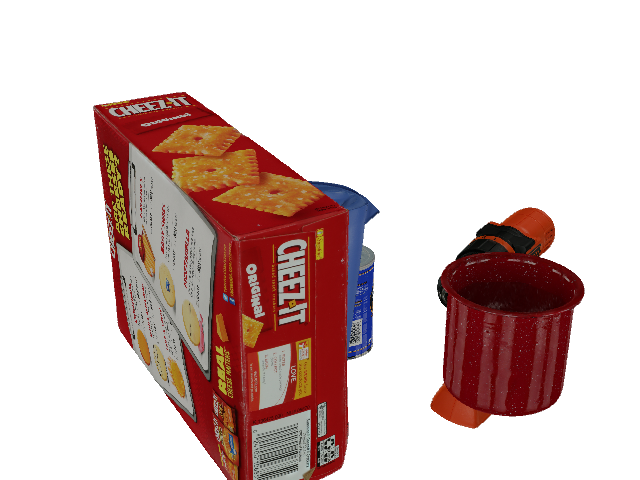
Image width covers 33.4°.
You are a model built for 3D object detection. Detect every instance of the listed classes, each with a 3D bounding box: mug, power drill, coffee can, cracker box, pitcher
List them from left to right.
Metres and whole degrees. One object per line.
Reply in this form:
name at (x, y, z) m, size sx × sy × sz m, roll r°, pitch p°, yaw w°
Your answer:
cracker box at (-0.061, 0.022, 0.626) m, size 0.072 × 0.164 × 0.214 m, roll -14°, pitch 29°, yaw -25°
pitcher at (-0.026, 0.055, 1.296) m, size 0.149 × 0.243 × 0.144 m, roll 13°, pitch 20°, yaw 25°
coffee can at (0.025, 0.084, 1.514) m, size 0.103 × 0.140 × 0.103 m, roll 0°, pitch 22°, yaw 0°
power drill at (0.150, 0.076, 0.979) m, size 0.057 × 0.188 × 0.184 m, roll 24°, pitch 33°, yaw 27°
mug at (0.124, 0.058, 0.724) m, size 0.093 × 0.081 × 0.117 m, roll -1°, pitch 25°, yaw -4°
